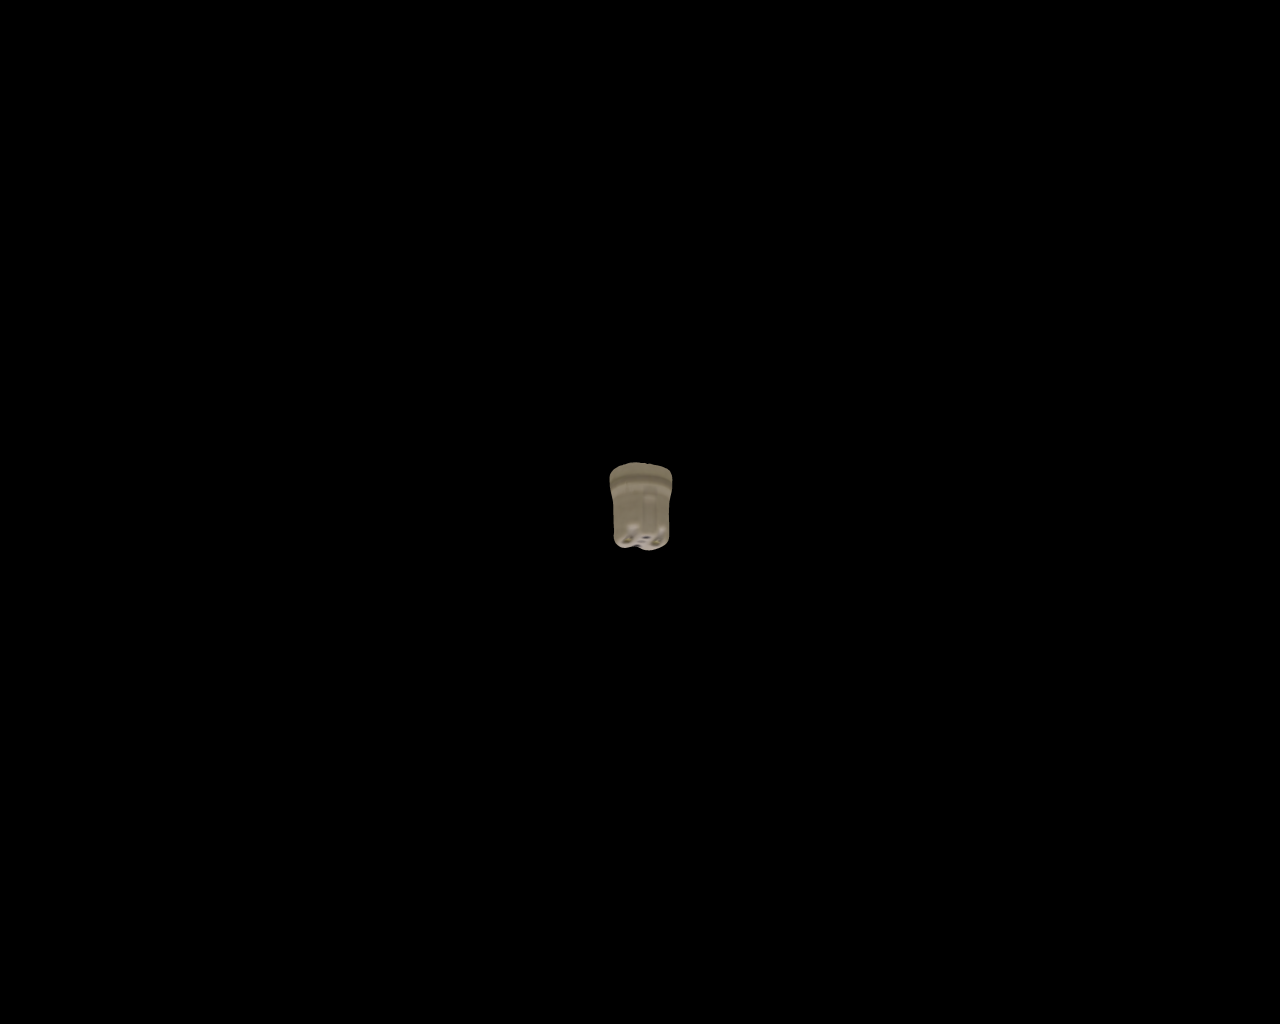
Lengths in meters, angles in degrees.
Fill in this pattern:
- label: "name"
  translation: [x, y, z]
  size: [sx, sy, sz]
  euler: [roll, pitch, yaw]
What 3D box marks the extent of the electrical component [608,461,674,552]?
- label: "electrical component"
  translation: [0.001, -0.003, 0.650]
  size: [0.040, 0.046, 0.040]
  euler: [0, -18, 0]
